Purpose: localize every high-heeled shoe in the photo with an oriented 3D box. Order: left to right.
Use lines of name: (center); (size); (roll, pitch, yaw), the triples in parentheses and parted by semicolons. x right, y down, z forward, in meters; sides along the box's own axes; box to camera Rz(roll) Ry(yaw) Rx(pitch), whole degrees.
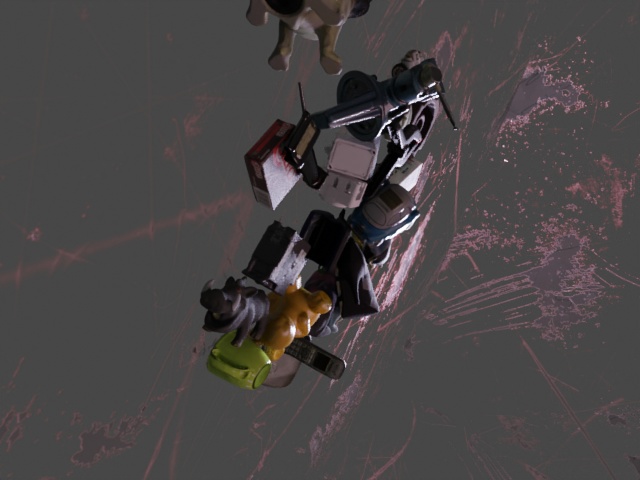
high-heeled shoe: (0.075, 0.089, 1.168); (0.248, 0.086, 0.145); (70, 10, -72)

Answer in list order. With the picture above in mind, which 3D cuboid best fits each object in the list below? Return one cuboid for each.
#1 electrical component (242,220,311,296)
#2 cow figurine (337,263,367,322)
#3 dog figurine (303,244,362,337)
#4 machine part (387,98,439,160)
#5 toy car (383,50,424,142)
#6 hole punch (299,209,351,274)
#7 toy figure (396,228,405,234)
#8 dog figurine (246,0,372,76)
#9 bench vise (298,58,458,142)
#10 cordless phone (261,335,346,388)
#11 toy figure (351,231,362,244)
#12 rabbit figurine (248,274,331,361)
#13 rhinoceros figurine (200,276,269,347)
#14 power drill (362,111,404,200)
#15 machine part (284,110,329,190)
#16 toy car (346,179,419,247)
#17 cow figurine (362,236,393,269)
electrical component: (-0.074, 0.038, 0.983); (0.115, 0.058, 0.134); (-58, 160, -8)
cow figurine: (0.058, 0.115, 1.360); (0.127, 0.085, 0.195); (116, -4, -74)
dog figurine: (0.013, 0.096, 1.213); (0.191, 0.109, 0.219); (8, 104, -66)
machine part: (0.227, -0.284, 1.324); (0.179, 0.056, 0.179); (-49, 156, -31)
toy car: (0.180, -0.311, 1.169); (0.073, 0.056, 0.201); (-40, 151, -47)
hole punch: (-0.002, -0.003, 1.096); (0.116, 0.092, 0.142); (-113, -137, -77)
toy figure: (0.163, -0.049, 1.238); (0.064, 0.058, 0.154); (-45, 159, 13)
dog figurine: (-0.002, -0.325, 0.671); (0.172, 0.121, 0.190); (87, 22, -60)
bench vise: (0.081, -0.220, 0.875); (0.240, 0.224, 0.128); (-25, 112, -27)
cordless phone: (-0.043, 0.277, 1.179); (0.146, 0.184, 0.088); (-65, 164, 6)
toy figure: (0.160, -0.045, 1.386); (0.180, 0.082, 0.089); (-42, 150, -22)
rabbit figurine: (-0.078, 0.157, 1.045); (0.162, 0.122, 0.173); (-47, -176, 20)
rhinoceros figurine: (-0.138, 0.115, 0.900); (0.112, 0.073, 0.190); (-62, 160, 2)
power drill: (0.110, -0.182, 1.148); (0.232, 0.086, 0.207); (-40, 158, -44)
machine part: (-0.020, -0.129, 0.826); (0.138, 0.039, 0.084); (61, 46, -63)
toy car: (0.135, -0.066, 1.109); (0.162, 0.109, 0.103); (-32, 163, -25)
cow figurine: (0.129, 0.027, 1.248); (0.167, 0.068, 0.098); (87, 17, -76)
